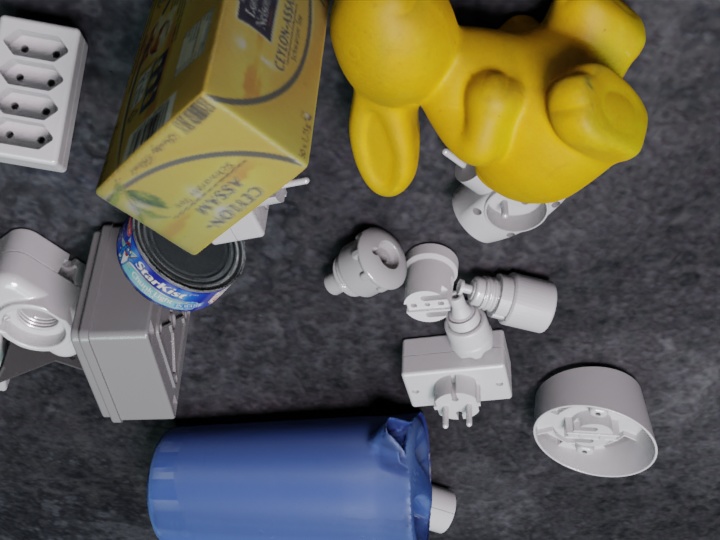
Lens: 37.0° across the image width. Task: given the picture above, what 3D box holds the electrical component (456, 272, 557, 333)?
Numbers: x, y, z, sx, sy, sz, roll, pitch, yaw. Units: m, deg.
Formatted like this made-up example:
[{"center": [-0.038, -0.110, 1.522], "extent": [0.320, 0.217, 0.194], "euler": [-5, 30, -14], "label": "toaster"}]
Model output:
[{"center": [0.111, 0.021, 0.804], "extent": [0.078, 0.040, 0.040], "euler": [13, 138, -11], "label": "electrical component"}]

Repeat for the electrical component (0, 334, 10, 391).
[{"center": [-0.320, 0.051, 0.868], "extent": [0.076, 0.047, 0.083], "euler": [9, 139, -6], "label": "electrical component"}]

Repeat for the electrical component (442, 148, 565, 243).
[{"center": [0.090, -0.063, 0.706], "extent": [0.079, 0.044, 0.077], "euler": [32, 132, -27], "label": "electrical component"}]

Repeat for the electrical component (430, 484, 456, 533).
[{"center": [0.047, 0.222, 1.039], "extent": [0.081, 0.043, 0.043], "euler": [21, 136, -18], "label": "electrical component"}]

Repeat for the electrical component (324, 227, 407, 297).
[{"center": [0.000, 0.000, 0.788], "extent": [0.048, 0.048, 0.062], "euler": [33, 138, -30], "label": "electrical component"}]

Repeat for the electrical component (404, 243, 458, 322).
[{"center": [0.051, 0.010, 0.791], "extent": [0.040, 0.046, 0.040], "euler": [5, 138, 5], "label": "electrical component"}]

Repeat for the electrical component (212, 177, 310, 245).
[{"center": [-0.073, -0.060, 0.720], "extent": [0.077, 0.047, 0.065], "euler": [-9, 137, 15], "label": "electrical component"}]

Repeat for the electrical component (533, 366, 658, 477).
[{"center": [0.195, 0.128, 0.903], "extent": [0.099, 0.064, 0.099], "euler": [2, 139, 2], "label": "electrical component"}]

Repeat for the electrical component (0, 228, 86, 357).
[{"center": [-0.241, 0.022, 0.819], "extent": [0.054, 0.059, 0.095], "euler": [-28, 130, 32], "label": "electrical component"}]

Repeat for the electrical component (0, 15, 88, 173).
[{"center": [-0.199, -0.104, 0.667], "extent": [0.047, 0.083, 0.076], "euler": [9, 177, -6], "label": "electrical component"}]

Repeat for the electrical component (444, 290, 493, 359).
[{"center": [0.082, 0.040, 0.834], "extent": [0.035, 0.035, 0.061], "euler": [-10, 134, 15], "label": "electrical component"}]

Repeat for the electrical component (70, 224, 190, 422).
[{"center": [-0.166, 0.039, 0.796], "extent": [0.056, 0.108, 0.108], "euler": [-2, 139, 3], "label": "electrical component"}]

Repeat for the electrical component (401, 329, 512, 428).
[{"center": [0.078, 0.094, 0.865], "extent": [0.083, 0.075, 0.047], "euler": [-7, 138, 12], "label": "electrical component"}]
